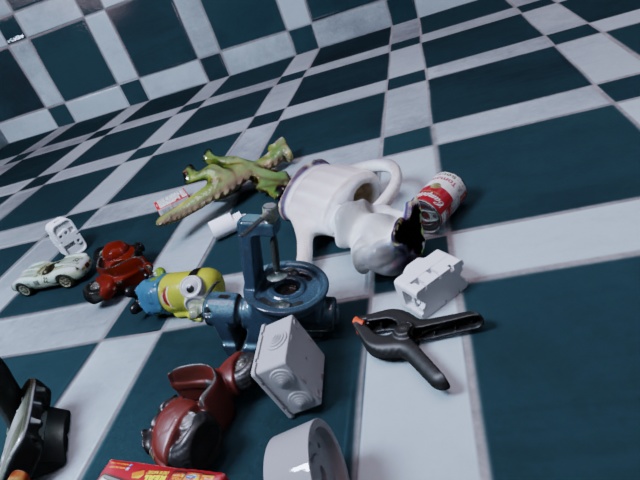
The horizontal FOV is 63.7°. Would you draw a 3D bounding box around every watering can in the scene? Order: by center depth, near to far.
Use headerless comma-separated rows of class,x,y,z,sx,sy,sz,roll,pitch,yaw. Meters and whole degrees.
watering can,0.003,-0.048,0.963,0.226,0.102,0.352,19,56,46

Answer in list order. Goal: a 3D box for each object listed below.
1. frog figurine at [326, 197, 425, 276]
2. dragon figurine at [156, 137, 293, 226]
frog figurine,0.081,-0.005,0.827,0.159,0.140,0.120,-5,-42,36
dragon figurine,-0.185,-0.138,1.234,0.243,0.119,0.420,2,37,21
